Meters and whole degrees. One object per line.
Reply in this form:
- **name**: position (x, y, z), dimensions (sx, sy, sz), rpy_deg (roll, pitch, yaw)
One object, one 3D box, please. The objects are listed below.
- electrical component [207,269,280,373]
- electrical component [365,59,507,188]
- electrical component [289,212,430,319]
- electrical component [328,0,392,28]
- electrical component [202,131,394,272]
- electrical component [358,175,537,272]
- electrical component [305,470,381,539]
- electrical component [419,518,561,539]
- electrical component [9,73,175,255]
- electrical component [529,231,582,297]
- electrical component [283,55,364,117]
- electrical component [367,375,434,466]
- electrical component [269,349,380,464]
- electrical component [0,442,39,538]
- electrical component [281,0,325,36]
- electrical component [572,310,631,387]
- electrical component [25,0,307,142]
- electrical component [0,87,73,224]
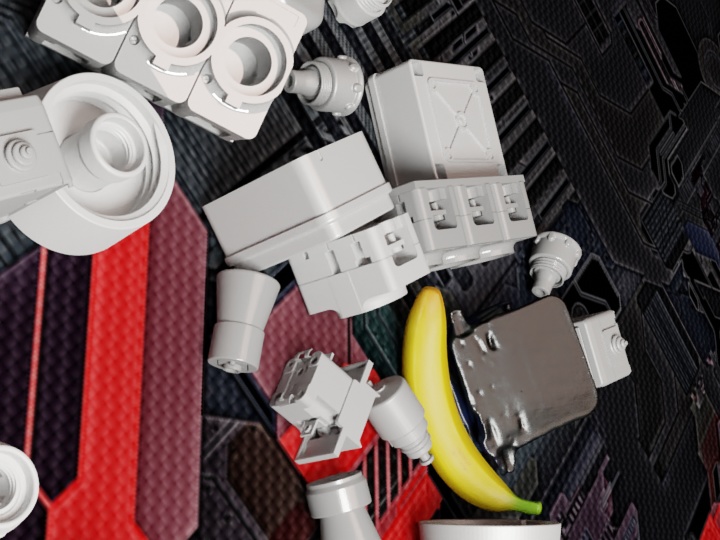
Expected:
- **electrical component**: position (-0.081, 0.037, 0.729), dimensions (0.044, 0.044, 0.065), rpy_deg (26, 64, -40)
- **electrical component**: position (0.067, -0.120, 0.932), dimensions (0.109, 0.056, 0.108), rpy_deg (-6, 82, -48)
- **electrical component**: position (0.000, 0.000, 0.792), dimensions (0.050, 0.089, 0.055), rpy_deg (-25, 96, -48)
- **electrical component**: position (0.007, -0.232, 0.899), dimensions (0.043, 0.062, 0.043), rpy_deg (18, 64, -43)
- **electrical component**: position (-0.042, -0.044, 0.743), dimensions (0.078, 0.113, 0.057), rpy_deg (-31, 97, -48)
- **electrical component**: position (0.064, -0.033, 0.873), dimensions (0.150, 0.089, 0.061), rpy_deg (-8, 83, -49)
- **electrical component**: position (-0.012, 0.173, 0.755), dimensions (0.045, 0.045, 0.055), rpy_deg (-10, 84, -49)
- **electrical component**: position (0.099, 0.222, 0.815), dimensions (0.108, 0.108, 0.060), rpy_deg (11, 75, -45)
- **electrical component**: position (-0.164, -0.068, 0.659), dimensions (0.108, 0.060, 0.108), rpy_deg (18, 64, -43)
- **electrical component**: position (0.181, -0.003, 1.027), dimensions (0.048, 0.048, 0.062), rpy_deg (45, 55, -28)
- **electrical component**: position (-0.031, -0.146, 0.843), dimensions (0.062, 0.048, 0.048), rpy_deg (-3, 79, -41)
- **electrical component**: position (0.032, 0.117, 0.825), dimensions (0.078, 0.040, 0.040), rpy_deg (57, 44, -18)
- **electrical component**: position (-0.027, 0.094, 0.768), dimensions (0.064, 0.042, 0.081), rpy_deg (43, 49, -26)
- **electrical component**: position (-0.200, 0.115, 0.560), dimensions (0.066, 0.055, 0.048), rpy_deg (53, 45, -21)
- **electrical component**: position (-0.058, -0.227, 0.829), dimensions (0.054, 0.059, 0.095), rpy_deg (25, 60, -40)
- **electrical component**: position (0.196, 0.076, 0.974), dimensions (0.061, 0.096, 0.061), rpy_deg (-13, 86, -47)
- **electrical component**: position (-0.121, -0.154, 0.684), dimensions (0.150, 0.062, 0.089), rpy_deg (26, 84, -23)
- **electrical component**: position (-0.206, -0.059, 0.581), dimensions (0.062, 0.096, 0.061), rpy_deg (-24, 94, -48)
